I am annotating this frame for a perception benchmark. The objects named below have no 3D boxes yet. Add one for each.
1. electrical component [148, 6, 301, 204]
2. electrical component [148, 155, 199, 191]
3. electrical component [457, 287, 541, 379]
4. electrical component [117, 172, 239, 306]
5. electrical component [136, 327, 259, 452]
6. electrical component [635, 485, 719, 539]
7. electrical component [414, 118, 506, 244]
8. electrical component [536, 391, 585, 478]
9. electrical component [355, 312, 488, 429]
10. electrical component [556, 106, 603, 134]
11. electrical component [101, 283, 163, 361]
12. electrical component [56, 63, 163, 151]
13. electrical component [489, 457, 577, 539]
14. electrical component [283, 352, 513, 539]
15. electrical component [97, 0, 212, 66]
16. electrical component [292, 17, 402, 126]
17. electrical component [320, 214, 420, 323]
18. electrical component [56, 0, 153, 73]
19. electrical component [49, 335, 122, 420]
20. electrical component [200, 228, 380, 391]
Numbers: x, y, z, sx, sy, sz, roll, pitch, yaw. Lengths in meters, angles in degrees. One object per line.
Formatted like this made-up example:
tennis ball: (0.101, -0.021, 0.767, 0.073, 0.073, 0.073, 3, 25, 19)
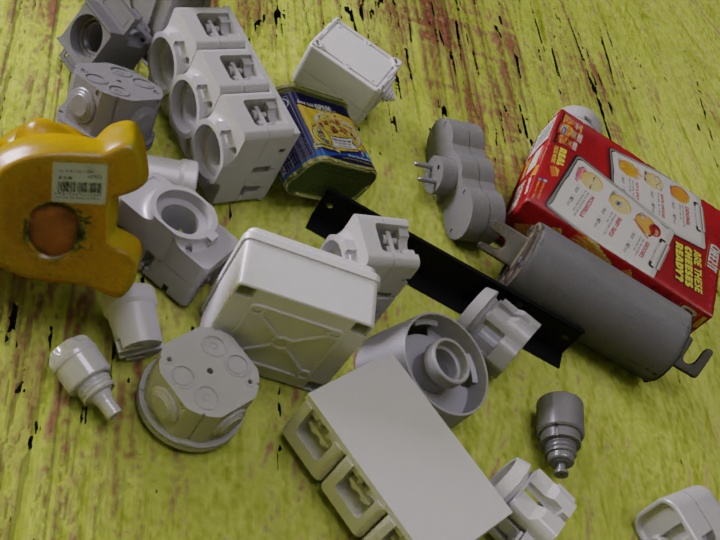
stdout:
electrical component: (-0.124, -0.142, 0.925, 0.062, 0.089, 0.150, -10, 60, -36)
electrical component: (-0.160, -0.074, 0.884, 0.046, 0.040, 0.040, 11, 50, -17)
electrical component: (0.115, 0.052, 0.928, 0.057, 0.058, 0.078, 40, 22, 10)
electrical component: (-0.146, -0.027, 0.838, 0.089, 0.055, 0.050, 40, 40, 4)
electrical component: (-0.115, 0.085, 0.770, 0.080, 0.051, 0.080, 16, 48, -19)
electrical component: (0.281, 0.229, 0.884, 0.059, 0.053, 0.095, -8, 59, -36)
electrical component: (0.086, -0.089, 1.033, 0.074, 0.052, 0.138, 8, 51, -26)
electrical component: (0.168, 0.138, 0.903, 0.040, 0.040, 0.078, 22, 46, -14)
electrical component: (0.054, 0.085, 0.879, 0.099, 0.064, 0.099, 22, 51, -31)
electrical component: (0.230, -0.142, 1.162, 0.055, 0.055, 0.047, 33, 48, -3)
electrical component: (-0.165, 0.038, 0.787, 0.040, 0.040, 0.046, -3, 61, -32)
electrical component: (-0.204, -0.133, 0.883, 0.080, 0.051, 0.080, 19, 25, -9)
electrical component: (0.124, 0.182, 0.827, 0.057, 0.058, 0.078, 45, 45, 5)
electrical component: (0.024, 0.149, 0.792, 0.089, 0.061, 0.150, -23, 68, -41)
electrical component: (-0.190, -0.261, 0.971, 0.108, 0.108, 0.056, 47, 48, 12)
electrical component: (-0.009, -0.187, 1.051, 0.096, 0.061, 0.061, 35, 44, -1)
electrical component: (0.000, 0.000, 0.881, 0.056, 0.089, 0.050, 5, 52, -28)
electrical component: (-0.218, -0.199, 0.932, 0.042, 0.081, 0.064, 53, 24, 16)
electrical component: (-0.187, 0.077, 0.746, 0.035, 0.035, 0.061, -28, 74, -42)
electrical component: (-0.056, 0.033, 0.808, 0.109, 0.108, 0.056, 19, 49, -16)
